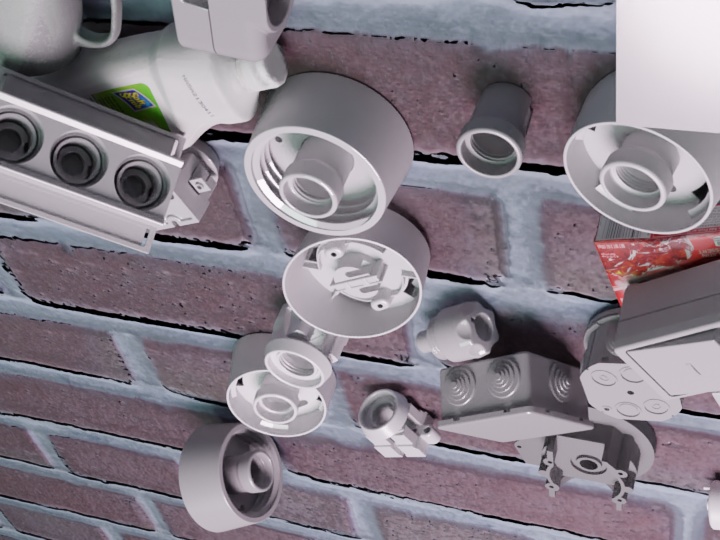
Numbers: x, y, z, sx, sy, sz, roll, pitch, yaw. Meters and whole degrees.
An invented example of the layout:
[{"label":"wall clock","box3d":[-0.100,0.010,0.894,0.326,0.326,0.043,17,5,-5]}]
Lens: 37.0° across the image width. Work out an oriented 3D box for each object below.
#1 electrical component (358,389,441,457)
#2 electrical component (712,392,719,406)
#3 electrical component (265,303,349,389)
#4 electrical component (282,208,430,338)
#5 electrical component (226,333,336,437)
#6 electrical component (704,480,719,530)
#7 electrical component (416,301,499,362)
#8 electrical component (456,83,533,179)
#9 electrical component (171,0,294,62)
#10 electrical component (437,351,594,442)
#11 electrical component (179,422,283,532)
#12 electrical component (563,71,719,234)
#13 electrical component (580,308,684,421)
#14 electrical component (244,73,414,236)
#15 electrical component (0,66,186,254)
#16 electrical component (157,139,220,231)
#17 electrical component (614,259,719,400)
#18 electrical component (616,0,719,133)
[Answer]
[{"label":"electrical component","box3d":[0.030,0.136,0.952,0.066,0.048,0.055,-8,141,35]},{"label":"electrical component","box3d":[0.263,0.064,0.739,0.066,0.048,0.055,-7,141,35]},{"label":"electrical component","box3d":[-0.045,0.060,0.886,0.058,0.057,0.078,39,141,-20]},{"label":"electrical component","box3d":[0.000,0.000,0.781,0.099,0.064,0.099,14,143,11]},{"label":"electrical component","box3d":[-0.072,0.102,0.967,0.099,0.064,0.099,5,133,6]},{"label":"electrical component","box3d":[0.319,0.193,0.874,0.078,0.040,0.040,-1,137,29]},{"label":"electrical component","box3d":[0.071,0.050,0.823,0.062,0.043,0.043,-18,127,43]},{"label":"electrical component","box3d":[0.083,-0.085,0.646,0.040,0.046,0.040,14,143,11]},{"label":"electrical component","box3d":[-0.072,-0.170,0.615,0.059,0.053,0.095,14,143,11]},{"label":"electrical component","box3d":[0.119,0.099,0.830,0.100,0.048,0.100,-17,155,40]},{"label":"electrical component","box3d":[-0.121,0.202,1.065,0.060,0.108,0.108,-14,130,32]},{"label":"electrical component","box3d":[0.171,-0.070,0.624,0.099,0.064,0.099,26,152,15]},{"label":"electrical component","box3d":[0.198,0.068,0.772,0.080,0.051,0.080,14,143,11]},{"label":"electrical component","box3d":[-0.025,-0.069,0.711,0.108,0.060,0.108,14,143,11]},{"label":"electrical component","box3d":[-0.182,-0.066,0.681,0.121,0.078,0.063,20,170,-22]},{"label":"electrical component","box3d":[-0.131,-0.064,0.777,0.066,0.055,0.048,-8,133,35]},{"label":"electrical component","box3d":[0.206,0.042,0.676,0.062,0.061,0.096,41,140,-25]},{"label":"electrical component","box3d":[0.222,-0.121,0.515,0.186,0.060,0.105,8,141,19]}]
